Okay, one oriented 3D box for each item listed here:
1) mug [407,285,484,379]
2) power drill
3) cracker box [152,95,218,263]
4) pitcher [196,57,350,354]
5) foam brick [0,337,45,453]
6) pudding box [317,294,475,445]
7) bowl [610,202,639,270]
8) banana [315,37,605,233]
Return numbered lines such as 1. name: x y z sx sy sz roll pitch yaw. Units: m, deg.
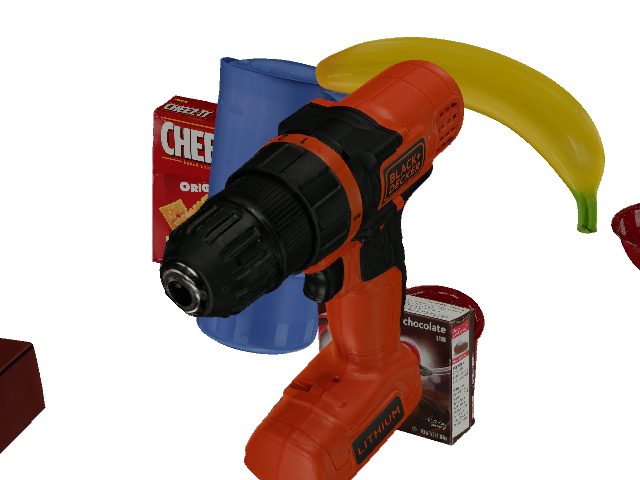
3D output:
1. mug: 0.100 0.093 0.968 0.093 0.081 0.117 1 38 6
2. power drill: 0.001 0.030 0.481 0.057 0.188 0.184 25 43 27
3. cracker box: -0.128 -0.060 1.350 0.164 0.214 0.072 13 29 15
4. pitcher: -0.032 -0.028 0.906 0.145 0.243 0.149 12 14 9
5. foam brick: -0.223 0.103 0.685 0.053 0.051 0.078 6 29 22
6. pudding box: 0.052 0.083 0.744 0.114 0.090 0.039 9 21 34
7. bowl: 0.382 0.009 1.102 0.162 0.055 0.162 -3 23 1
8. banana: 0.092 -0.081 0.634 0.198 0.069 0.037 31 -8 18
